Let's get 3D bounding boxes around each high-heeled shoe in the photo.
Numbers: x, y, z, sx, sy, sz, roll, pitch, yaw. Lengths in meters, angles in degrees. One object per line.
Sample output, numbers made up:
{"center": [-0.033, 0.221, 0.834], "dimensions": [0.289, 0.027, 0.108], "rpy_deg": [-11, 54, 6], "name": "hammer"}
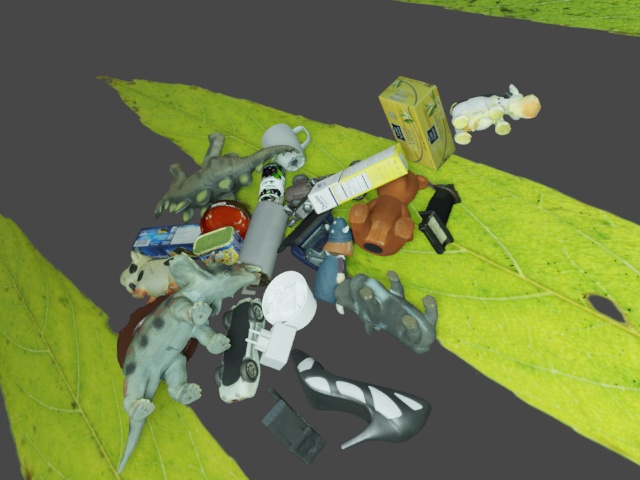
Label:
{"center": [0.053, 0.219, 0.829], "dimensions": [0.145, 0.086, 0.249], "rpy_deg": [-24, 37, -13], "name": "high-heeled shoe"}

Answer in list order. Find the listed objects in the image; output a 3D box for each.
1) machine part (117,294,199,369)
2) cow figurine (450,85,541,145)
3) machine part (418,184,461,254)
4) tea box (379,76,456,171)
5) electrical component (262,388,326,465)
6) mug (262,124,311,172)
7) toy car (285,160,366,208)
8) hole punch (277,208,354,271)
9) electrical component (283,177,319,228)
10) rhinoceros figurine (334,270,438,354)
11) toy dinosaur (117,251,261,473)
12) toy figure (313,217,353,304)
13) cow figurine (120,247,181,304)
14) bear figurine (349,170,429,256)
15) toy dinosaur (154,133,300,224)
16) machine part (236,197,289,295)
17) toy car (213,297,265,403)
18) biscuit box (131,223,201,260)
{"center": [-0.327, 0.194, 1.076], "dimensions": [0.179, 0.056, 0.179], "rpy_deg": [-17, 47, 18], "name": "machine part"}
{"center": [0.344, -0.257, 1.065], "dimensions": [0.167, 0.068, 0.098], "rpy_deg": [-12, 43, 20], "name": "cow figurine"}
{"center": [0.214, -0.044, 0.958], "dimensions": [0.039, 0.084, 0.139], "rpy_deg": [-22, 31, 45], "name": "machine part"}
{"center": [0.192, -0.225, 1.048], "dimensions": [0.068, 0.169, 0.098], "rpy_deg": [-46, 44, -11], "name": "tea box"}
{"center": [-0.052, 0.282, 0.829], "dimensions": [0.119, 0.074, 0.048], "rpy_deg": [31, 71, 39], "name": "electrical component"}
{"center": [-0.069, -0.216, 1.264], "dimensions": [0.109, 0.080, 0.107], "rpy_deg": [-29, 55, -5], "name": "mug"}
{"center": [0.017, -0.116, 1.143], "dimensions": [0.202, 0.053, 0.089], "rpy_deg": [-11, 46, 23], "name": "toy car"}
{"center": [-0.002, -0.003, 1.046], "dimensions": [0.142, 0.092, 0.116], "rpy_deg": [-49, 15, -11], "name": "hole punch"}
{"center": [-0.032, -0.077, 1.091], "dimensions": [0.102, 0.045, 0.078], "rpy_deg": [-44, 8, 20], "name": "electrical component"}
{"center": [0.104, 0.110, 0.865], "dimensions": [0.191, 0.111, 0.073], "rpy_deg": [27, 54, 35], "name": "rhinoceros figurine"}
{"center": [-0.270, 0.181, 0.947], "dimensions": [0.405, 0.131, 0.192], "rpy_deg": [-52, 37, -4], "name": "toy dinosaur"}
{"center": [0.026, 0.036, 0.972], "dimensions": [0.064, 0.057, 0.154], "rpy_deg": [13, 87, 21], "name": "toy figure"}
{"center": [-0.359, 0.074, 1.176], "dimensions": [0.195, 0.085, 0.127], "rpy_deg": [-11, 55, 26], "name": "cow figurine"}
{"center": [0.133, -0.071, 0.990], "dimensions": [0.120, 0.131, 0.196], "rpy_deg": [21, 67, 10], "name": "bear figurine"}
{"center": [-0.238, -0.141, 1.258], "dimensions": [0.471, 0.105, 0.199], "rpy_deg": [-27, 50, 28], "name": "toy dinosaur"}
{"center": [-0.118, 0.007, 1.097], "dimensions": [0.079, 0.079, 0.243], "rpy_deg": [-5, 53, 27], "name": "machine part"}
{"center": [-0.141, 0.193, 0.971], "dimensions": [0.074, 0.056, 0.202], "rpy_deg": [-20, 45, 24], "name": "toy car"}
{"center": [-0.335, 0.008, 1.233], "dimensions": [0.203, 0.062, 0.059], "rpy_deg": [-3, 53, 29], "name": "biscuit box"}
